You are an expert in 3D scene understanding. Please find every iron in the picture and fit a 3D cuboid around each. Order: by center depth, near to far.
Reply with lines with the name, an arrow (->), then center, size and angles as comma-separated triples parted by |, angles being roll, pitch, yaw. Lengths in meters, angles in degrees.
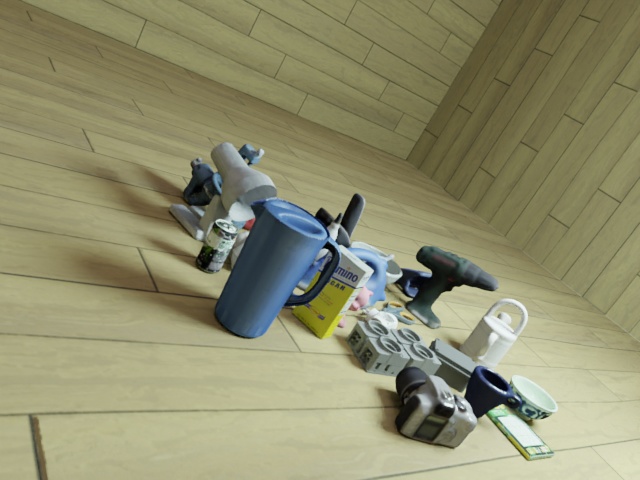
iron -> 0.066, 0.072, 1.388 | 0.259, 0.141, 0.118 | 14, 24, -39

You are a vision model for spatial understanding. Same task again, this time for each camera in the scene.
camera -> 0.209, 0.301, 1.081 | 0.143, 0.100, 0.136 | 22, 20, -24

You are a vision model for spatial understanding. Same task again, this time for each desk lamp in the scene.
desk lamp -> -0.216, -0.097, 1.288 | 0.202, 0.213, 0.118 | 41, 21, 28

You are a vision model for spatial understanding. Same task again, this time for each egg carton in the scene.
egg carton -> -0.133, 0.042, 1.282 | 0.151, 0.069, 0.107 | 20, 21, -27

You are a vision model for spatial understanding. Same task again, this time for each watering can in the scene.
watering can -> 0.452, 0.233, 1.472 | 0.101, 0.194, 0.173 | 29, 19, -4

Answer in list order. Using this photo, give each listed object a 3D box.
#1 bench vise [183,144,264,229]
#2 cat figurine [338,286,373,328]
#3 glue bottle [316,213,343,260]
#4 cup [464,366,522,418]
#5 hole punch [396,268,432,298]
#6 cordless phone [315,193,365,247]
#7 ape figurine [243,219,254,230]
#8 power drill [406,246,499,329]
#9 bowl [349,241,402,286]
bench vise -> -0.236, -0.155, 1.397 | 0.207, 0.219, 0.122 | 32, 19, 5
cat figurine -> 0.052, 0.125, 1.271 | 0.128, 0.117, 0.067 | 26, 19, -13
glue bottle -> 0.013, 0.005, 1.432 | 0.037, 0.173, 0.078 | 28, 19, -6
cup -> 0.356, 0.338, 1.216 | 0.117, 0.095, 0.092 | 34, 19, 10
hole punch -> 0.288, 0.115, 1.690 | 0.109, 0.091, 0.100 | 17, 23, -35
cordless phone -> 0.061, -0.069, 1.673 | 0.094, 0.185, 0.147 | 11, 27, -45
ape figurine -> -0.181, -0.077, 1.479 | 0.076, 0.092, 0.078 | 37, 20, 20
power drill -> 0.335, 0.130, 1.538 | 0.229, 0.208, 0.076 | 39, 21, 26
bowl -> 0.140, 0.079, 1.586 | 0.168, 0.074, 0.167 | 27, 19, -10
